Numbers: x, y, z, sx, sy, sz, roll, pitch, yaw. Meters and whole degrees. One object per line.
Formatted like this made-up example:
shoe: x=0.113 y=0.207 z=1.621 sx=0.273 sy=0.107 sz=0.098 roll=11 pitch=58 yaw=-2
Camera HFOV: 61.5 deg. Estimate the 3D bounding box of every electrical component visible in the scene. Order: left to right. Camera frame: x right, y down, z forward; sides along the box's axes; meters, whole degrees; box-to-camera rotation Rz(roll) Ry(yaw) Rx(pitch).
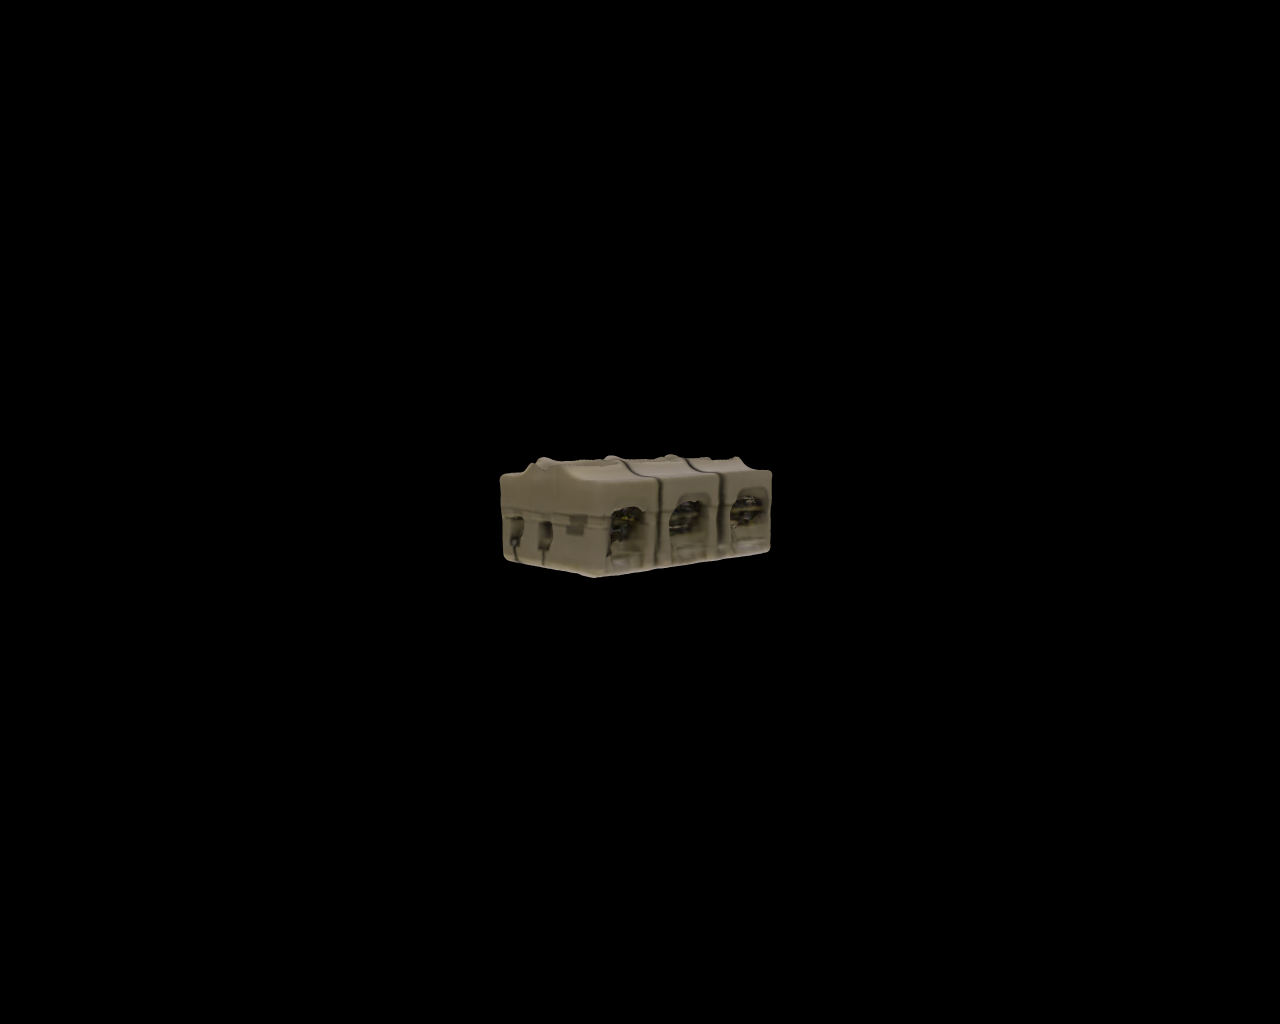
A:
electrical component: x=0.001 y=-0.003 z=0.650 sx=0.150 sy=0.061 sz=0.089 roll=-4 pitch=6 yaw=-43
